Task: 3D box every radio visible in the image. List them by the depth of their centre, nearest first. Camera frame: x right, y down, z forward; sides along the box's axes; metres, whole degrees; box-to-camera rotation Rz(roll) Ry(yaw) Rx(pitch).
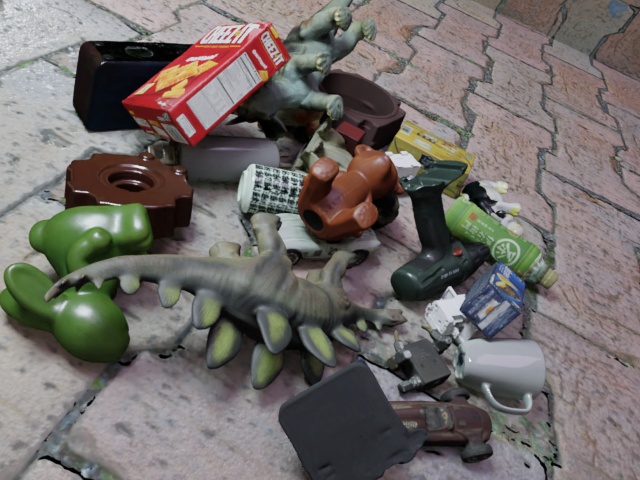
[{"bbox_3d":[-0.290,-0.262,0.913,0.229,0.131,0.073,-16,55,-39],"label":"radio"}]

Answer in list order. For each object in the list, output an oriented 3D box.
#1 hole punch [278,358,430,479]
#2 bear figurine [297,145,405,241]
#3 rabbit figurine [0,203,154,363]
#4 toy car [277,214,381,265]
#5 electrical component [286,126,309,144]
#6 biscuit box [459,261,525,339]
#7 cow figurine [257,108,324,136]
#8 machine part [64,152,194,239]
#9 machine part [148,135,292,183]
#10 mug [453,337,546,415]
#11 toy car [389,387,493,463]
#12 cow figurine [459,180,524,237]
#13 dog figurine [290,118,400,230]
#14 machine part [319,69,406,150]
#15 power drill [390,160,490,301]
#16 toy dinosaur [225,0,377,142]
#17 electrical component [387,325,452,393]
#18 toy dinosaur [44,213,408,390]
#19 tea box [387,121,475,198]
[{"bbox_3d":[0.027,0.197,0.575,0.142,0.092,0.116,-28,85,-4],"label":"hole punch"},{"bbox_3d":[0.062,-0.083,0.793,0.196,0.132,0.120,-38,88,-31],"label":"bear figurine"},{"bbox_3d":[-0.259,0.050,0.591,0.159,0.121,0.170,6,56,-32],"label":"rabbit figurine"},{"bbox_3d":[-0.002,-0.002,0.827,0.202,0.056,0.074,1,45,-27],"label":"toy car"},{"bbox_3d":[-0.020,-0.210,1.079,0.094,0.021,0.063,37,41,19],"label":"electrical component"},{"bbox_3d":[0.264,0.083,0.809,0.059,0.063,0.202,46,21,10],"label":"biscuit box"},{"bbox_3d":[-0.085,-0.277,1.059,0.195,0.085,0.127,9,48,7],"label":"cow figurine"},{"bbox_3d":[-0.261,-0.065,0.740,0.179,0.056,0.179,12,30,-7],"label":"machine part"},{"bbox_3d":[-0.156,-0.131,0.878,0.243,0.079,0.079,-3,46,-31],"label":"machine part"},{"bbox_3d":[0.241,0.184,0.734,0.107,0.080,0.109,9,53,-3],"label":"mug"},{"bbox_3d":[0.119,0.219,0.645,0.202,0.053,0.089,9,44,-20],"label":"toy car"},{"bbox_3d":[0.335,-0.055,1.053,0.098,0.068,0.167,8,38,-10],"label":"cow figurine"},{"bbox_3d":[0.053,-0.112,0.965,0.190,0.121,0.172,31,40,-15],"label":"dog figurine"},{"bbox_3d":[0.068,-0.281,1.157,0.201,0.087,0.201,38,42,15],"label":"machine part"},{"bbox_3d":[0.194,-0.018,0.849,0.232,0.207,0.086,-28,34,-35],"label":"power drill"},{"bbox_3d":[-0.025,-0.321,0.950,0.192,0.131,0.405,6,55,34],"label":"toy dinosaur"},{"bbox_3d":[0.136,0.158,0.725,0.102,0.045,0.078,-3,45,-30],"label":"electrical component"},{"bbox_3d":[-0.067,0.068,0.640,0.471,0.105,0.199,17,40,-31],"label":"toy dinosaur"},{"bbox_3d":[0.231,-0.172,1.130,0.170,0.068,0.098,31,39,6],"label":"tea box"}]
